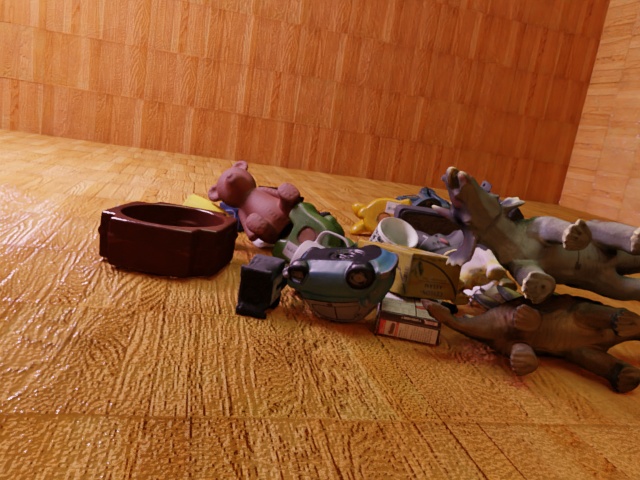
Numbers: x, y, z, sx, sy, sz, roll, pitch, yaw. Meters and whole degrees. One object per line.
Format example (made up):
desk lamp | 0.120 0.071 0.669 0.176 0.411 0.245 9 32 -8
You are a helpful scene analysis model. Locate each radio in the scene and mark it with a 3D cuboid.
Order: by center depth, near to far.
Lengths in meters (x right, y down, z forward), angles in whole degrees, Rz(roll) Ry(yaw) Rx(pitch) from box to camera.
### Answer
radio | 0.265 0.006 1.140 0.230 0.131 0.073 10 12 2

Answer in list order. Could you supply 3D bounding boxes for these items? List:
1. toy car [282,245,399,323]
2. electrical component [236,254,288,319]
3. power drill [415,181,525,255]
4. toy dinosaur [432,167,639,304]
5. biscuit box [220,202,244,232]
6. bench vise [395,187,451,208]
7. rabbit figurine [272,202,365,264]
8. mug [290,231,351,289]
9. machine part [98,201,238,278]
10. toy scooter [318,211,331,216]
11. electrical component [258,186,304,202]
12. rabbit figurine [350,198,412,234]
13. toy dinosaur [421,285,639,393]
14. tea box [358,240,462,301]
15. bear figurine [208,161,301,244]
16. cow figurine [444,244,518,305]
toy car | 0.032 0.066 0.762 0.162 0.102 0.109 -3 13 15
electrical component | -0.079 0.060 0.779 0.048 0.074 0.119 11 16 8
power drill | 0.270 -0.016 1.038 0.232 0.207 0.086 45 -8 27
toy dinosaur | 0.336 0.014 0.735 0.405 0.131 0.192 13 12 -16
biscuit box | -0.172 -0.066 1.315 0.059 0.062 0.202 12 12 19
bench vise | 0.335 -0.064 1.570 0.223 0.128 0.241 12 29 -36
rabbit figurine | 0.026 0.012 0.992 0.159 0.121 0.170 20 1 31
mug | 0.018 0.046 0.857 0.107 0.109 0.080 24 -9 19
machine part | -0.253 -0.003 0.917 0.202 0.087 0.201 11 13 3
toy scooter | -0.063 -0.061 1.343 0.135 0.075 0.184 15 10 23
electrical component | -0.105 -0.059 1.208 0.058 0.114 0.134 4 12 -43
rabbit figurine | 0.161 -0.041 1.399 0.163 0.121 0.173 2 -4 13
toy dinosaur | 0.350 0.121 0.754 0.471 0.105 0.199 11 8 -14
tea box | 0.136 0.046 0.867 0.098 0.068 0.170 9 2 -23
bear figurine | -0.131 -0.084 1.023 0.196 0.120 0.131 43 -12 18
cow figurine | 0.282 0.036 0.869 0.167 0.068 0.098 -19 39 23
